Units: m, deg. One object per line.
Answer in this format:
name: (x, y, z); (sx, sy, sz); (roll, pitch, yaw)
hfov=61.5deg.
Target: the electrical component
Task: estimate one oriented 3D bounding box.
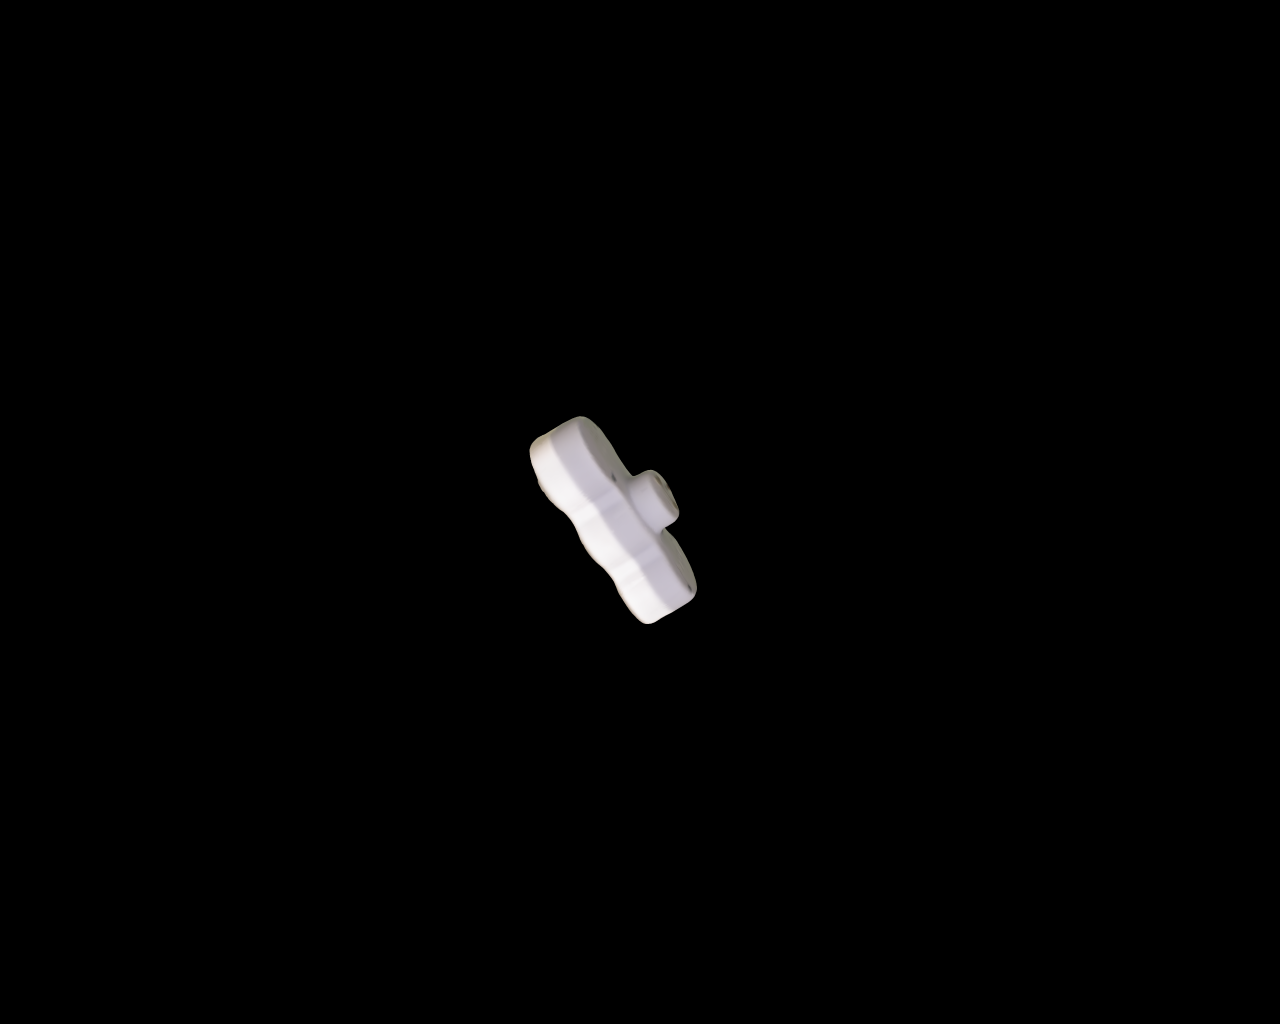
electrical component: (0.001, -0.003, 0.650); (0.073, 0.138, 0.052); (-30, 20, 12)
